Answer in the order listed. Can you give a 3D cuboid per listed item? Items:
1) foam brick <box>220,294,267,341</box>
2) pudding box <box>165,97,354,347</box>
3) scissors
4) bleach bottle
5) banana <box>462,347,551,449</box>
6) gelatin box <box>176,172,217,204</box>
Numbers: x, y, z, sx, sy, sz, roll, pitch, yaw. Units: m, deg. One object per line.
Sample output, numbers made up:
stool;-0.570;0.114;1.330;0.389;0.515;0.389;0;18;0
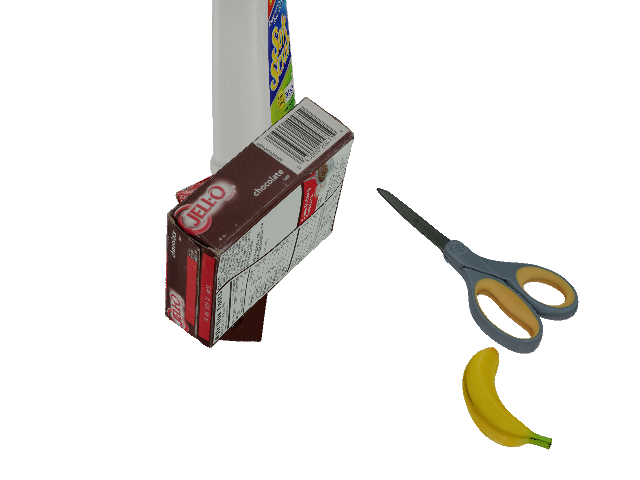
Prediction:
foam brick;-0.079;0.048;0.983;0.053;0.078;0.051;4;14;-14
pudding box;-0.033;-0.009;0.566;0.039;0.090;0.113;37;57;17
scissors;0.130;0.011;0.860;0.096;0.016;0.202;-12;46;-20
bleach bottle;-0.062;-0.183;0.937;0.068;0.251;0.102;7;31;16
banana;0.196;0.179;1.213;0.069;0.037;0.198;10;25;-15
gelatin box;-0.050;-0.038;0.783;0.089;0.030;0.073;-1;22;44
